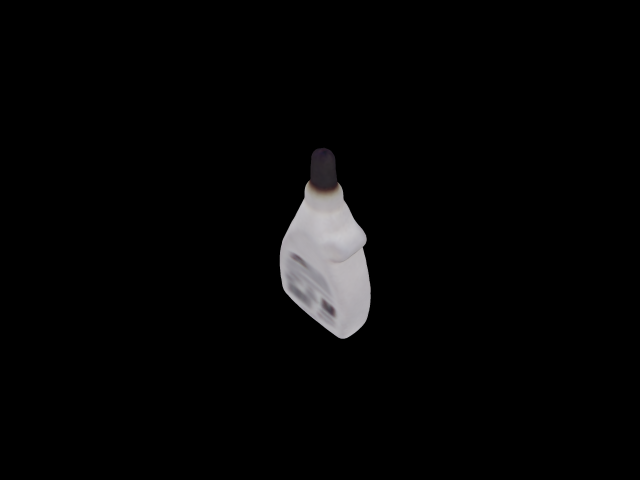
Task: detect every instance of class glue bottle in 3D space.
[{"bbox_3d":[0.004,0.001,0.400,0.078,0.173,0.037,39,63,25],"label":"glue bottle"}]
